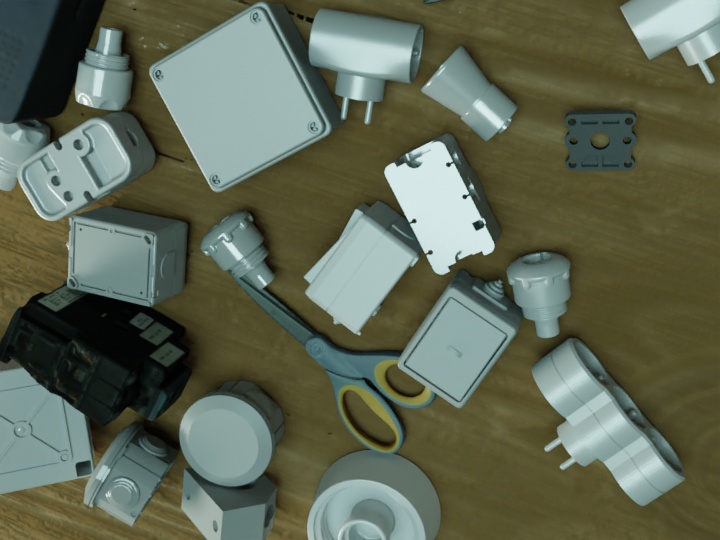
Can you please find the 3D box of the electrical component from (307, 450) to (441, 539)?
[{"bbox_3d":[0.009,0.210,0.886,0.108,0.060,0.108,3,106,13],"label":"electrical component"}]

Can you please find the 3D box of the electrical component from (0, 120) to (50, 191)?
[{"bbox_3d":[-0.284,-0.096,0.886,0.043,0.043,0.062,30,110,5],"label":"electrical component"}]

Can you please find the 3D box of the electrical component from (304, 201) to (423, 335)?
[{"bbox_3d":[0.000,0.000,0.832,0.061,0.061,0.096,38,109,2],"label":"electrical component"}]

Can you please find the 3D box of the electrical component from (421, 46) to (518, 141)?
[{"bbox_3d":[0.083,-0.127,0.791,0.065,0.044,0.044,42,110,-5],"label":"electrical component"}]

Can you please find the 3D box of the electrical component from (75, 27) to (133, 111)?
[{"bbox_3d":[-0.200,-0.159,0.849,0.043,0.043,0.062,15,106,9],"label":"electrical component"}]

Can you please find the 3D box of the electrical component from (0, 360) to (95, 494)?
[{"bbox_3d":[-0.288,0.128,0.917,0.109,0.056,0.108,-9,103,-14],"label":"electrical component"}]

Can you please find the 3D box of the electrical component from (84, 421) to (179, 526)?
[{"bbox_3d":[-0.195,0.174,0.917,0.051,0.080,0.080,31,109,-1],"label":"electrical component"}]

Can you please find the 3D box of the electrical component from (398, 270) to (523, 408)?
[{"bbox_3d":[0.081,0.048,0.826,0.062,0.061,0.096,34,109,3],"label":"electrical component"}]

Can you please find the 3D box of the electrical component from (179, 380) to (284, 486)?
[{"bbox_3d":[-0.106,0.135,0.899,0.080,0.051,0.080,3,105,13],"label":"electrical component"}]

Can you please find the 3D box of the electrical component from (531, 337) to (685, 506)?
[{"bbox_3d":[0.177,0.126,0.827,0.074,0.052,0.138,-40,93,20],"label":"electrical component"}]

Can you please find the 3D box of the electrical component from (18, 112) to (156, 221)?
[{"bbox_3d":[-0.217,-0.084,0.864,0.095,0.059,0.053,-27,97,19],"label":"electrical component"}]

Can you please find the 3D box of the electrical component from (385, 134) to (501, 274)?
[{"bbox_3d":[0.064,-0.051,0.806,0.050,0.055,0.089,-25,97,18],"label":"electrical component"}]

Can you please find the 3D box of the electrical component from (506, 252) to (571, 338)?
[{"bbox_3d":[0.138,0.020,0.814,0.048,0.048,0.062,-7,110,15],"label":"electrical component"}]

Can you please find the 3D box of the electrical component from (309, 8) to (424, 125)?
[{"bbox_3d":[0.002,-0.149,0.802,0.077,0.043,0.079,12,107,10],"label":"electrical component"}]

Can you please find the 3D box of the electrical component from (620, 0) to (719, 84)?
[{"bbox_3d":[0.233,-0.168,0.741,0.077,0.043,0.079,-29,99,20],"label":"electrical component"}]

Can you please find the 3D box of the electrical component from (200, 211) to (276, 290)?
[{"bbox_3d":[-0.093,-0.013,0.862,0.048,0.048,0.062,-35,101,19],"label":"electrical component"}]

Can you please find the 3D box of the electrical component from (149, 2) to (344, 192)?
[{"bbox_3d":[-0.086,-0.132,0.821,0.109,0.056,0.108,-26,97,18],"label":"electrical component"}]

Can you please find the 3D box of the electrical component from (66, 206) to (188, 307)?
[{"bbox_3d":[-0.193,-0.015,0.880,0.096,0.061,0.061,12,107,19],"label":"electrical component"}]
